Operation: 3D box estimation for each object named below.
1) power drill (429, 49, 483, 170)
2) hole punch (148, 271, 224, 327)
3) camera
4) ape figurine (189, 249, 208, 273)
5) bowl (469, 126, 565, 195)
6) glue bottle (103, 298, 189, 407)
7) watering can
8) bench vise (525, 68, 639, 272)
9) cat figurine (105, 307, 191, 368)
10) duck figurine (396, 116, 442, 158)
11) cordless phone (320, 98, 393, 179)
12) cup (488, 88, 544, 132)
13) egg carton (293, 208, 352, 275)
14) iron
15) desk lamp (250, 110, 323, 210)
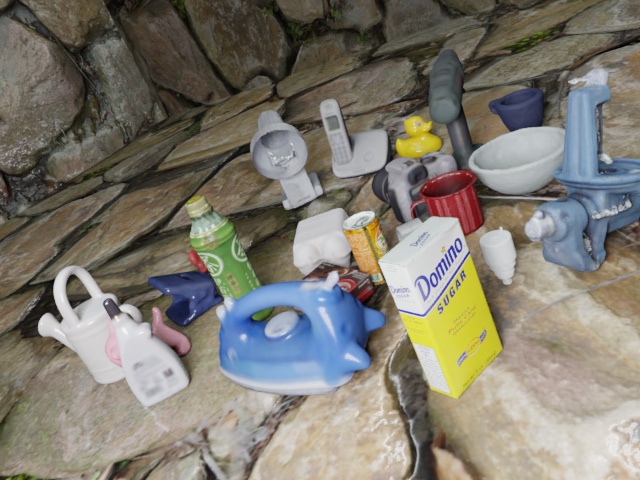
[{"bbox_3d":[0.266,-0.252,1.130,0.075,0.209,0.230,-12,26,24],"label":"power drill"},{"bbox_3d":[-0.244,0.088,1.035,0.101,0.091,0.108,-36,27,-25],"label":"hole punch"},{"bbox_3d":[0.166,-0.113,1.067,0.143,0.101,0.136,-32,25,-18],"label":"camera"},{"bbox_3d":[-0.239,0.011,1.188,0.077,0.092,0.076,-14,26,21],"label":"ape figurine"},{"bbox_3d":[0.341,-0.124,0.964,0.167,0.075,0.167,-19,24,9],"label":"bowl"},{"bbox_3d":[-0.256,0.153,0.810,0.078,0.173,0.037,-27,24,-7],"label":"glue bottle"},{"bbox_3d":[-0.375,0.133,0.933,0.173,0.194,0.100,-25,24,-3],"label":"watering can"},{"bbox_3d":[0.335,-0.083,0.705,0.121,0.220,0.208,1,34,44],"label":"bench vise"},{"bbox_3d":[-0.277,0.159,0.885,0.067,0.118,0.128,-7,29,32],"label":"cat figurine"},{"bbox_3d":[0.216,-0.237,1.298,0.104,0.086,0.078,-8,28,31],"label":"duck figurine"},{"bbox_3d":[0.078,-0.238,1.302,0.147,0.185,0.094,-9,28,30],"label":"cordless phone"},{"bbox_3d":[0.390,-0.239,1.133,0.092,0.095,0.117,-37,27,-27],"label":"cup"},{"bbox_3d":[0.009,0.004,1.007,0.107,0.069,0.150,-19,24,11],"label":"egg carton"},{"bbox_3d":[-0.054,0.114,0.747,0.257,0.142,0.119,-11,27,26],"label":"iron"},{"bbox_3d":[-0.080,-0.181,1.290,0.118,0.214,0.203,-23,24,3],"label":"desk lamp"}]
